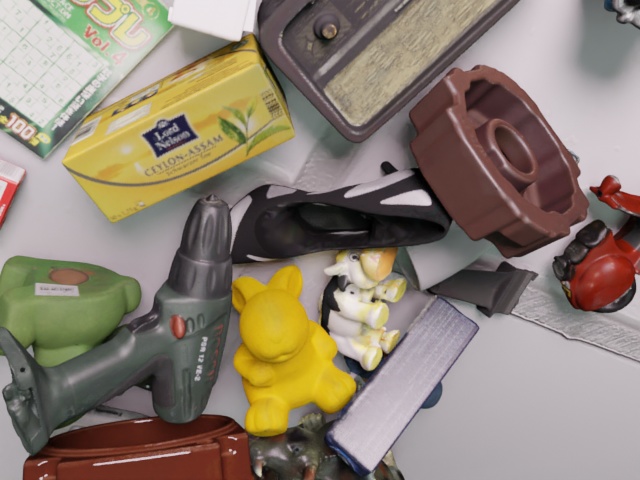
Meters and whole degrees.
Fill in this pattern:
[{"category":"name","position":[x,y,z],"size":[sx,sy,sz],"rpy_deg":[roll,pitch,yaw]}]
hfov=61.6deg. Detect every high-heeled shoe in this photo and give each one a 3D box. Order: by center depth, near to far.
[{"category":"high-heeled shoe","position":[-0.001,-0.002,0.499],"size":[0.249,0.145,0.086],"rpy_deg":[-27,124,6]}]

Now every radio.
[{"category":"radio","position":[0.065,-0.201,0.418],"size":[0.229,0.073,0.131],"rpy_deg":[-42,122,17]}]

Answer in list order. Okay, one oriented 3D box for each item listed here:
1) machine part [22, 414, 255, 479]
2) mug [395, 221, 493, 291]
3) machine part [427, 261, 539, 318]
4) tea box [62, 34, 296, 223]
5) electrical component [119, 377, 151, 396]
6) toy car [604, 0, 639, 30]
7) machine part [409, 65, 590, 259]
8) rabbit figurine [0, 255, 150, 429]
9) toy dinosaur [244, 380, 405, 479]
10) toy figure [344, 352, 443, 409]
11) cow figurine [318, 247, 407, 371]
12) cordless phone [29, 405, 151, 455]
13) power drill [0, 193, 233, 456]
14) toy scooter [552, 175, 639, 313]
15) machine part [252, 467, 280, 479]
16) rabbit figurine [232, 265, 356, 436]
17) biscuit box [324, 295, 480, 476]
[{"category":"machine part","position":[-0.174,0.229,0.532],"size":[0.201,0.201,0.087],"rpy_deg":[-3,81,-17]},{"category":"mug","position":[0.128,-0.015,0.561],"size":[0.107,0.081,0.109],"rpy_deg":[-25,120,-6]},{"category":"machine part","position":[0.187,0.054,0.639],"size":[0.139,0.039,0.084],"rpy_deg":[13,126,-20]},{"category":"tea box","position":[-0.112,-0.094,0.445],"size":[0.170,0.098,0.068],"rpy_deg":[-23,125,7]},{"category":"electrical component","position":[-0.205,0.156,0.643],"size":[0.063,0.021,0.094],"rpy_deg":[32,106,-28]},{"category":"toy car","position":[0.270,-0.238,0.412],"size":[0.109,0.103,0.161],"rpy_deg":[13,110,-21]},{"category":"machine part","position":[0.154,-0.069,0.465],"size":[0.179,0.179,0.056],"rpy_deg":[25,139,-25]},{"category":"rabbit figurine","position":[-0.254,0.112,0.552],"size":[0.159,0.121,0.170],"rpy_deg":[2,111,-38]},{"category":"toy dinosaur","position":[0.056,0.335,0.715],"size":[0.131,0.192,0.404],"rpy_deg":[-27,123,11]},{"category":"toy figure","position":[0.089,0.170,0.688],"size":[0.154,0.064,0.058],"rpy_deg":[31,152,-22]},{"category":"cow figurine","position":[0.040,0.058,0.591],"size":[0.068,0.098,0.167],"rpy_deg":[-37,139,-41]},{"category":"cordless phone","position":[-0.271,0.290,0.627],"size":[0.146,0.184,0.088],"rpy_deg":[20,123,-22]},{"category":"power drill","position":[-0.172,0.081,0.478],"size":[0.207,0.086,0.231],"rpy_deg":[-22,127,-45]},{"category":"toy scooter","position":[0.329,-0.003,0.603],"size":[0.135,0.075,0.184],"rpy_deg":[27,112,-26]},{"category":"machine part","position":[-0.068,0.416,0.818],"size":[0.079,0.079,0.242],"rpy_deg":[-21,126,4]},{"category":"rabbit figurine","position":[-0.036,0.101,0.558],"size":[0.122,0.162,0.173],"rpy_deg":[-13,148,-1]},{"category":"biscuit box","position":[0.089,0.158,0.589],"size":[0.203,0.063,0.059],"rpy_deg":[-46,162,-20]}]
